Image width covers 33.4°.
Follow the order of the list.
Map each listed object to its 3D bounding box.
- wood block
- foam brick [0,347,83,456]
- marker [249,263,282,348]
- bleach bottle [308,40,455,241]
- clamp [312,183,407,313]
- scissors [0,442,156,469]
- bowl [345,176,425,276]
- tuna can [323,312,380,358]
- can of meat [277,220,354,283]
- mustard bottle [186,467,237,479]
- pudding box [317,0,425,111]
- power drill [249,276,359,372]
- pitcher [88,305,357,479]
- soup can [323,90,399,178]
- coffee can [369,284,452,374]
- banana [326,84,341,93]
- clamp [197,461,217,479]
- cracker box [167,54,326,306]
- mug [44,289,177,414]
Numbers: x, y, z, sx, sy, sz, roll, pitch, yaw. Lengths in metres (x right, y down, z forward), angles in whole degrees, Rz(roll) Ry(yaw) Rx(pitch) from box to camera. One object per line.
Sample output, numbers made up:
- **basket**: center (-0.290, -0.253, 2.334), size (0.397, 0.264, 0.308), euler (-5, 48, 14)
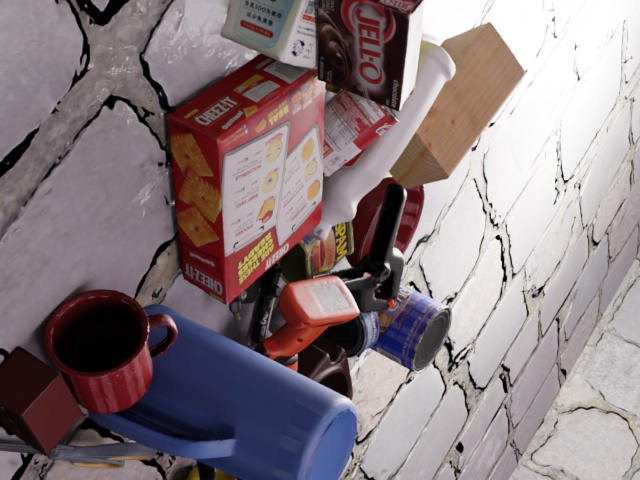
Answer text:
- **wood block**: center (0.160, -0.169, 1.341), size (0.090, 0.091, 0.205), euler (50, 59, -20)
- **foam brick**: center (-0.254, 0.143, 0.943), size (0.051, 0.053, 0.078), euler (-49, 151, -26)
- **marker**: center (-0.065, 0.082, 1.282), size (0.020, 0.020, 0.121), euler (-25, 135, -53)
- **bleach bottle**: center (0.055, -0.112, 1.217), size (0.251, 0.103, 0.068), euler (-63, 145, -10)
- **clamp**: center (0.071, 0.028, 1.332), size (0.164, 0.036, 0.210), euler (-52, 153, -7)
- **scissors**: center (-0.230, 0.201, 1.022), size (0.201, 0.096, 0.016), euler (43, 38, -66)
- **bowl**: center (0.074, -0.022, 1.406), size (0.161, 0.055, 0.162), euler (-43, 148, -36)
- **tuna can**: center (0.035, 0.114, 1.428), size (0.033, 0.086, 0.086), euler (-26, 136, -50)
- **can of meat**: center (-0.008, 0.002, 1.272), size (0.083, 0.057, 0.102), euler (-44, 149, -30)
- **mustard bottle**: center (-0.170, 0.376, 1.320), size (0.191, 0.058, 0.096), euler (-64, 167, 2)
- **pudding box**: center (0.045, -0.182, 0.971), size (0.039, 0.090, 0.113), euler (-52, 157, -33)
- **power drill**: center (-0.059, 0.117, 1.202), size (0.184, 0.057, 0.188), euler (-9, 152, -50)
- **pitcher**: center (-0.095, 0.167, 1.043), size (0.149, 0.243, 0.145), euler (-59, 152, -22)
- **soup can**: center (0.026, -0.124, 1.159), size (0.102, 0.068, 0.068), euler (-38, 156, 9)
- **coffee can**: center (0.097, 0.108, 1.475), size (0.102, 0.140, 0.103), euler (-43, 148, -36)
- **banana**: center (0.020, -0.229, 1.133), size (0.069, 0.037, 0.198), euler (-75, 173, -47)
- **clamp**: center (-0.119, 0.217, 1.141), size (0.120, 0.172, 0.039), euler (-9, 104, -48)
- **cracker box**: center (-0.070, -0.066, 1.071), size (0.164, 0.072, 0.214), euler (-42, 148, -36)
- **mug**: center (-0.187, 0.101, 0.977), size (0.117, 0.093, 0.081), euler (-22, 146, -16)
